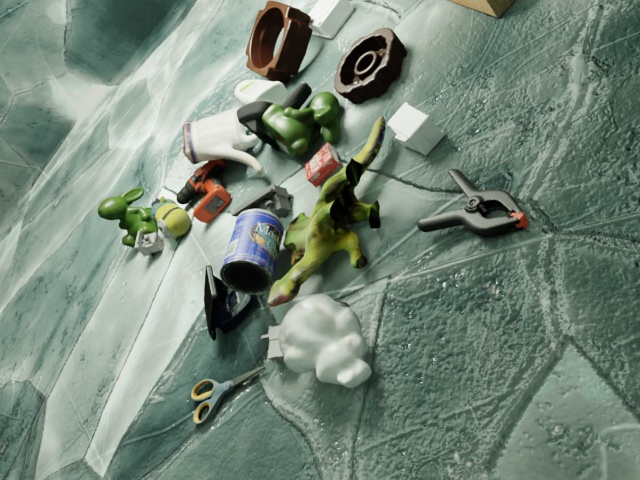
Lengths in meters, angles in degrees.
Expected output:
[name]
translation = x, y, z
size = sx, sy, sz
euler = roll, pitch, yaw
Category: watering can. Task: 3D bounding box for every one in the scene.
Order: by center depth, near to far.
[watering can]
translation = -0.253, -0.255, 1.356
size = 0.224, 0.101, 0.356
euler = -14, 40, 0

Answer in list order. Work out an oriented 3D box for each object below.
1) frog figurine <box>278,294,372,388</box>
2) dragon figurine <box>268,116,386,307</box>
[frog figurine]
translation = 0.006, 0.166, 0.809
size = 0.137, 0.120, 0.162
euler = -29, 30, 1
[dragon figurine]
translation = 0.003, -0.050, 0.995
size = 0.240, 0.121, 0.419
euler = -18, 41, 47
